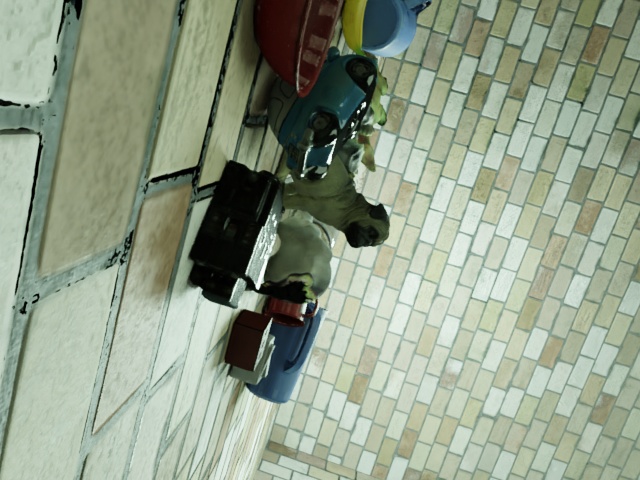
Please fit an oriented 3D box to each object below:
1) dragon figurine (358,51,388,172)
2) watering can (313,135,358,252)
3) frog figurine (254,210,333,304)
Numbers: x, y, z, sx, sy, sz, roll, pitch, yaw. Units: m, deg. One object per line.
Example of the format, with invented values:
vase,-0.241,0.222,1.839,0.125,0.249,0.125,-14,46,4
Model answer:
dragon figurine,0.118,-0.371,1.261,0.244,0.122,0.409,-74,164,-85
watering can,0.003,-0.057,1.140,0.229,0.104,0.340,-66,175,-54
frog figurine,-0.038,0.028,0.923,0.135,0.121,0.163,-31,-143,41
